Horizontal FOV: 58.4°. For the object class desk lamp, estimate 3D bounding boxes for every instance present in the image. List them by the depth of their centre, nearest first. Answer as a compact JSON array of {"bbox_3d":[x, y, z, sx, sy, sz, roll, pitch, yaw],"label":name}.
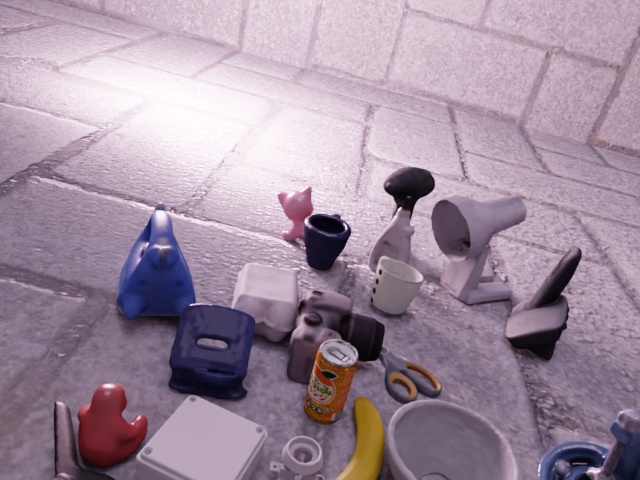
[{"bbox_3d":[0.305,0.010,1.116,0.204,0.213,0.117,-3,32,-30],"label":"desk lamp"}]

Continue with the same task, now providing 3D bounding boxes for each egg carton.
[{"bbox_3d":[-0.086,0.097,0.923,0.107,0.069,0.150,10,28,-8],"label":"egg carton"}]

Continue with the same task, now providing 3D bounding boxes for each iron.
[{"bbox_3d":[-0.258,0.015,0.913,0.119,0.141,0.257,3,30,-20],"label":"iron"}]

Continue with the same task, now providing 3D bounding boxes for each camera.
[{"bbox_3d":[0.028,0.141,0.862,0.137,0.101,0.143,14,28,-1],"label":"camera"}]

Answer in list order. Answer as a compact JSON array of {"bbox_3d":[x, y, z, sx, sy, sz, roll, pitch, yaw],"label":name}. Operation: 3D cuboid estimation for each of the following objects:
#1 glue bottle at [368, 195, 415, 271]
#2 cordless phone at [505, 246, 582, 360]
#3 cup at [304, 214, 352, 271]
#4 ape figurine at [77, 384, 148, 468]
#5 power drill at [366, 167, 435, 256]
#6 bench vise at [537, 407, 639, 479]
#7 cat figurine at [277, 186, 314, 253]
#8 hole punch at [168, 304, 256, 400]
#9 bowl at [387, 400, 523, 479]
[{"bbox_3d":[0.150,-0.008,1.119,0.078,0.173,0.037,27,30,22],"label":"glue bottle"},{"bbox_3d":[0.409,0.105,1.024,0.094,0.185,0.148,22,29,14],"label":"cordless phone"},{"bbox_3d":[0.010,0.004,1.113,0.091,0.095,0.118,19,28,9],"label":"cup"},{"bbox_3d":[-0.235,0.199,0.638,0.077,0.092,0.076,21,28,13],"label":"ape figurine"},{"bbox_3d":[0.165,-0.057,1.178,0.075,0.208,0.230,25,30,20],"label":"power drill"},{"bbox_3d":[0.338,0.260,0.665,0.121,0.220,0.208,34,34,33],"label":"bench vise"},{"bbox_3d":[-0.030,-0.049,1.168,0.127,0.118,0.067,30,31,27],"label":"cat figurine"},{"bbox_3d":[-0.143,0.150,0.774,0.109,0.091,0.101,11,28,-8],"label":"hole punch"},{"bbox_3d":[0.153,0.279,0.696,0.167,0.075,0.167,12,28,-6],"label":"bowl"}]
